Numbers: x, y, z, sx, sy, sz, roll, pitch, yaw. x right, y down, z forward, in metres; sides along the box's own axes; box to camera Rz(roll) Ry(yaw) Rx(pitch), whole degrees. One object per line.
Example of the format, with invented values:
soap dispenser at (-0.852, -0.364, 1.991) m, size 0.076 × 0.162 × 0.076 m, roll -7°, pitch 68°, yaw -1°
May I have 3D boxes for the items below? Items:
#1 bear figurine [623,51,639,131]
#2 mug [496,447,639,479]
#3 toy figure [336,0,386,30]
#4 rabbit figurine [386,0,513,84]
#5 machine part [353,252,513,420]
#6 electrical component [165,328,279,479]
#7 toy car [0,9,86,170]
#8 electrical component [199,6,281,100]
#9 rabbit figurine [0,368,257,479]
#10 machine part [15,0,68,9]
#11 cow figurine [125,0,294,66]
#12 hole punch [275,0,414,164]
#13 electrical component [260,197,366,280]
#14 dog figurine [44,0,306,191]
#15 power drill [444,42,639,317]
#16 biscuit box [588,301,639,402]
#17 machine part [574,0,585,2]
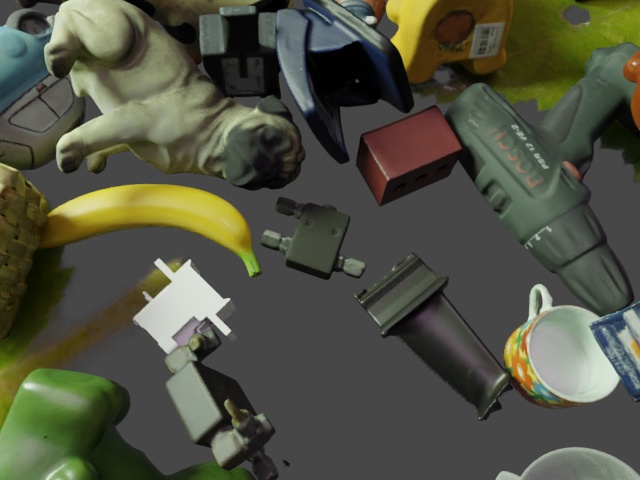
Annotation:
bear figurine at (0.326, -0.164, 0.416) m, size 0.120 × 0.132 × 0.196 m, roll 30°, pitch 77°, yaw 8°
mug at (0.174, 0.197, 0.353) m, size 0.107 × 0.110 × 0.081 m, roll 52°, pitch 58°, yaw -28°
toy figure at (0.040, -0.258, 0.559) m, size 0.057 × 0.064 × 0.154 m, roll 19°, pitch 67°, yaw -36°
rabbit figurine at (0.109, -0.260, 0.528) m, size 0.122 × 0.162 × 0.173 m, roll -12°, pitch 50°, yaw 5°
machine part at (0.096, 0.077, 0.430) m, size 0.084 × 0.039 × 0.139 m, roll -32°, pitch 70°, yaw -21°
electrical component at (-0.065, 0.109, 0.364) m, size 0.045 × 0.078 × 0.102 m, roll -44°, pitch 47°, yaw 1°
toy car at (-0.264, -0.115, 0.469) m, size 0.103 × 0.109 × 0.162 m, roll 43°, pitch 58°, yaw -12°
electrical component at (-0.072, -0.176, 0.485) m, size 0.075 × 0.119 × 0.048 m, roll -6°, pitch 68°, yaw -3°
rabbit figurine at (-0.121, 0.173, 0.337) m, size 0.170 × 0.121 × 0.159 m, roll 21°, pitch 60°, yaw -10°
machine part at (-0.272, -0.323, 0.573) m, size 0.179 × 0.056 × 0.179 m, roll 1°, pitch 66°, yaw -3°
cow figurine at (-0.120, -0.230, 0.502) m, size 0.195 × 0.127 × 0.085 m, roll -8°, pitch 64°, yaw -9°
hole punch at (0.009, -0.142, 0.475) m, size 0.092 × 0.142 × 0.116 m, roll -44°, pitch 66°, yaw 6°
electrical component at (-0.001, -0.001, 0.466) m, size 0.094 × 0.021 × 0.063 m, roll 19°, pitch 67°, yaw 6°
dog figurine at (-0.110, -0.126, 0.452) m, size 0.191 × 0.121 × 0.172 m, roll -2°, pitch 108°, yaw -7°
power drill at (0.240, -0.071, 0.485) m, size 0.207 × 0.086 × 0.232 m, roll -38°, pitch 73°, yaw -10°
biscuit box at (0.301, 0.056, 0.405) m, size 0.203 × 0.059 × 0.063 m, roll -12°, pitch 66°, yaw -28°
machine part at (0.309, -0.385, 0.612) m, size 0.201 × 0.087 × 0.201 m, roll -21°, pitch 68°, yaw -11°
